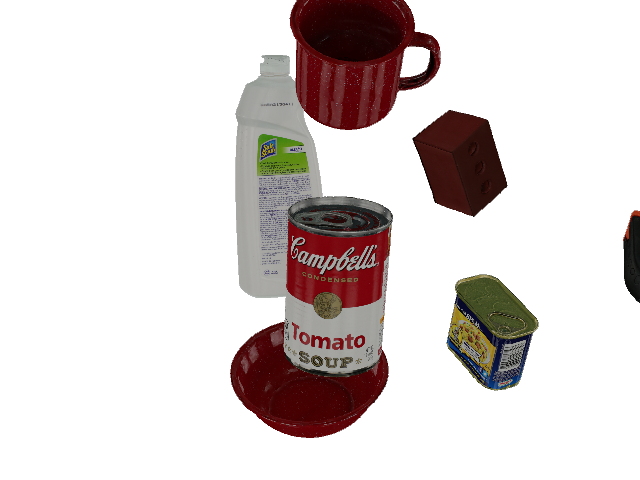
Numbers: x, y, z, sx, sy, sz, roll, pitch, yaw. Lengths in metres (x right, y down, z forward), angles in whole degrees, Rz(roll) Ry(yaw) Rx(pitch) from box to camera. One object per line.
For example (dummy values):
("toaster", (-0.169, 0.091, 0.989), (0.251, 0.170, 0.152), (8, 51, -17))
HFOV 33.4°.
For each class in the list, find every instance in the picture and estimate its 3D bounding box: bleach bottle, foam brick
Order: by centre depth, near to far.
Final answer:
("foam brick", (0.130, -0.072, 0.987), (0.053, 0.078, 0.051), (-40, 37, -21))
("bleach bottle", (-0.039, -0.069, 1.130), (0.102, 0.251, 0.068), (-6, 16, -23))

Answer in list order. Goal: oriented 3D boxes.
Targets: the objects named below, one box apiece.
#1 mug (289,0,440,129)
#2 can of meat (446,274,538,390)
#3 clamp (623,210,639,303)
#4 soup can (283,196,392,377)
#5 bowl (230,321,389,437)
("mug", (0.034, -0.140, 0.824), (0.117, 0.093, 0.081), (1, -35, -2))
("can of meat", (0.185, 0.101, 1.164), (0.057, 0.084, 0.102), (-13, 40, -24))
("clamp", (0.266, 0.042, 0.705), (0.120, 0.039, 0.171), (-2, 45, -19))
("soup can", (0.010, 0.029, 0.701), (0.068, 0.102, 0.068), (3, 21, -1))
("bowl", (-0.010, 0.151, 1.099), (0.162, 0.055, 0.162), (-2, 35, 1))
